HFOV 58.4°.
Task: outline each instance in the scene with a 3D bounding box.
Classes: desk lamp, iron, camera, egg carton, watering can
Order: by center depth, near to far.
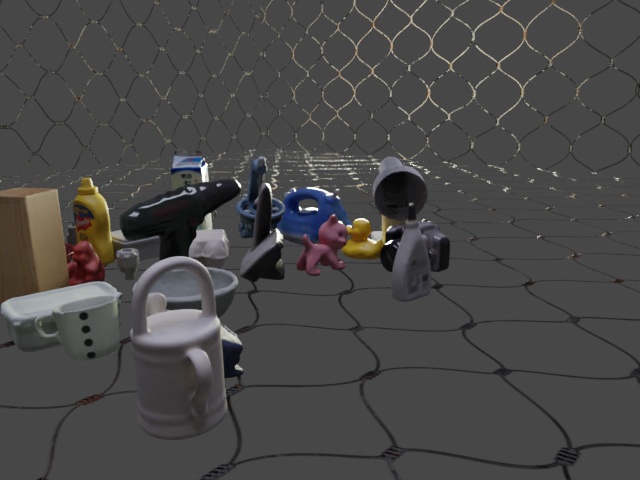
[{"bbox_3d":[-0.166,0.112,0.648,0.172,0.194,0.101,9,18,33],"label":"watering can"},{"bbox_3d":[0.180,0.012,1.198,0.137,0.101,0.142,-13,19,-38],"label":"camera"},{"bbox_3d":[-0.250,0.022,1.250,0.107,0.069,0.150,-3,15,-8],"label":"egg carton"},{"bbox_3d":[0.173,-0.081,1.334,0.118,0.214,0.203,-2,15,-2],"label":"desk lamp"},{"bbox_3d":[-0.034,-0.070,1.451,0.257,0.141,0.119,13,20,43],"label":"iron"}]

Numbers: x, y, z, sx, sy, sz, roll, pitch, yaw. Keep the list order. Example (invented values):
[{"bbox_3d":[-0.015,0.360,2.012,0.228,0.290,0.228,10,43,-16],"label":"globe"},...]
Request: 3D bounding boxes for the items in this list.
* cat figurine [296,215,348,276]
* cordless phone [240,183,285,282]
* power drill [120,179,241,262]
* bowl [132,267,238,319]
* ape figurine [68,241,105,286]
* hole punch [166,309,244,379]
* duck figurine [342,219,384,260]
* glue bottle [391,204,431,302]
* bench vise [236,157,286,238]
[{"bbox_3d":[0.011,0.004,1.206,0.128,0.118,0.067,-13,19,-38],"label":"cat figurine"},{"bbox_3d":[-0.119,-0.017,1.162,0.094,0.185,0.147,-3,15,-7],"label":"cordless phone"},{"bbox_3d":[-0.247,-0.001,1.061,0.230,0.208,0.075,-11,18,-35],"label":"power drill"},{"bbox_3d":[-0.215,0.102,0.930,0.167,0.075,0.167,-1,14,0],"label":"bowl"},{"bbox_3d":[-0.461,0.047,1.122,0.077,0.092,0.076,12,20,42],"label":"ape figurine"},{"bbox_3d":[-0.160,0.134,0.766,0.101,0.091,0.108,-10,17,-30],"label":"hole punch"},{"bbox_3d":[0.099,-0.005,1.300,0.104,0.086,0.078,10,18,36],"label":"duck figurine"},{"bbox_3d":[0.164,0.021,1.022,0.078,0.173,0.037,-12,18,-35],"label":"glue bottle"},{"bbox_3d":[-0.169,-0.102,1.424,0.122,0.220,0.206,-13,19,-39],"label":"bench vise"}]
